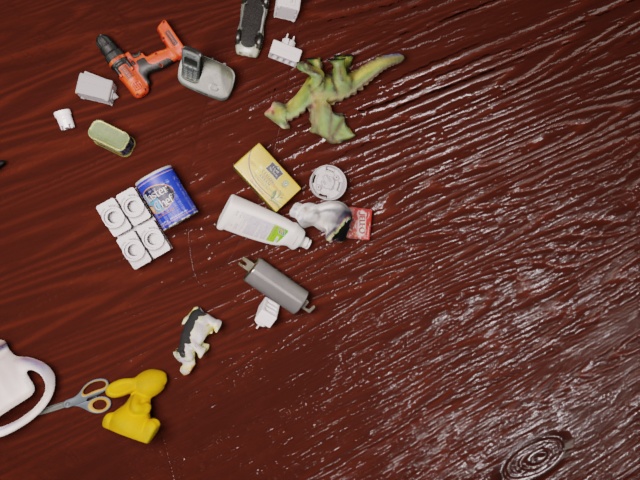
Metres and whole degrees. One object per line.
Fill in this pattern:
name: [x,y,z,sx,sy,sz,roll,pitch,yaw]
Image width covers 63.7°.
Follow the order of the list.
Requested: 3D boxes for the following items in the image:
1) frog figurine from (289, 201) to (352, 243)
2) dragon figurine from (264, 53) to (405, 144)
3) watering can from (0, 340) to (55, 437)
frog figurine: [0.004,-0.071,1.411,0.161,0.139,0.120,38,122,20]
dragon figurine: [0.048,-0.394,1.446,0.411,0.124,0.239,-6,108,-10]
watering can: [-0.821,0.382,1.231,0.349,0.104,0.224,-30,95,-11]
